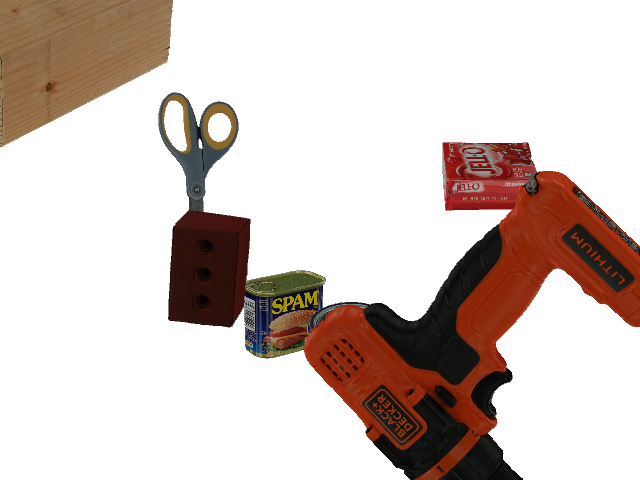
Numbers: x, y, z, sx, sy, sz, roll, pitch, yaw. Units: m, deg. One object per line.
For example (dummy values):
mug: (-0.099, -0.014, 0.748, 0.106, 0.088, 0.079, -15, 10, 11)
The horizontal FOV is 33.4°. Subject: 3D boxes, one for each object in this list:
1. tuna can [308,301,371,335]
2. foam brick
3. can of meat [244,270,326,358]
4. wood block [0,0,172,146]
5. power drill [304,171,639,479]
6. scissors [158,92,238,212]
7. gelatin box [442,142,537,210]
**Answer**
tuna can: (0.030, 0.097, 1.093, 0.086, 0.034, 0.086, -3, 26, 1)
foam brick: (-0.086, 0.021, 0.836, 0.053, 0.078, 0.051, 6, 14, 6)
can of meat: (-0.044, 0.089, 1.290, 0.101, 0.084, 0.058, -10, 19, -36)
wood block: (-0.230, -0.175, 0.932, 0.090, 0.091, 0.205, 30, 42, 21)
power drill: (0.109, 0.068, 0.602, 0.188, 0.184, 0.057, -45, -2, 16)
scissors: (-0.117, -0.065, 1.144, 0.096, 0.202, 0.016, -16, -4, -21)
gelatin box: (0.137, -0.054, 0.872, 0.073, 0.030, 0.089, 0, 24, 5)
